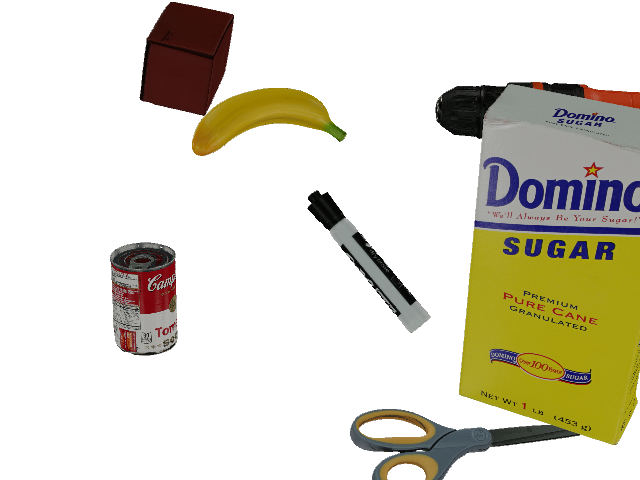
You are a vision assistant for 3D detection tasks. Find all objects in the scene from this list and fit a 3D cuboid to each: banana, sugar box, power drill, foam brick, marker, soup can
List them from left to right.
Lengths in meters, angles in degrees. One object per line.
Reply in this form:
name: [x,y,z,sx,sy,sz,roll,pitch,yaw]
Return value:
soup can: [-0.186,0.062,1.128,0.068,0.102,0.068,1,23,-1]
foam brick: [-0.101,-0.140,0.813,0.053,0.051,0.078,13,35,1]
banana: [-0.060,-0.127,1.103,0.197,0.037,0.070,-12,52,-38]
marker: [0.032,0.013,0.755,0.020,0.121,0.020,-39,-5,-4]
power drill: [0.183,-0.040,0.881,0.184,0.188,0.057,4,29,6]
sugar box: [0.125,0.015,0.546,0.093,0.176,0.048,15,38,23]

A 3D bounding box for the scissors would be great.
scissors: [0.124,0.179,0.879,0.201,0.016,0.096,7,42,-1]
